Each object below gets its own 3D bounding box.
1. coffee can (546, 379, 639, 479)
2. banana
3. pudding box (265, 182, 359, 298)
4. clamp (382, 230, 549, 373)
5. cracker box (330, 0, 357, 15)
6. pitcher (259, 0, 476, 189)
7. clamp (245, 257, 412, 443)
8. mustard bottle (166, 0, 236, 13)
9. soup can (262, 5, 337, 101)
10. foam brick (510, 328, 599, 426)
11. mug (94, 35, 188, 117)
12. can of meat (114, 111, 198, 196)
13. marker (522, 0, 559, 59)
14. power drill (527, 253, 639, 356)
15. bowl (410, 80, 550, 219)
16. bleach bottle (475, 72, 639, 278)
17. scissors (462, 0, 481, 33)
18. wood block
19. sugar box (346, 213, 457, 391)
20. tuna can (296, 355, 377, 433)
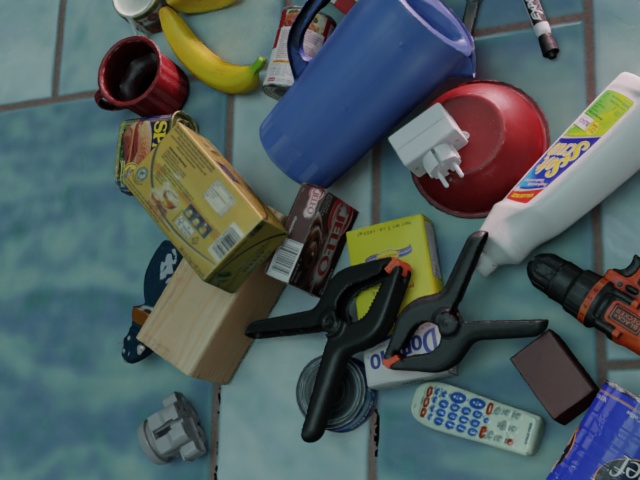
[{"bbox_3d":[0.276,0.217,0.996,0.103,0.102,0.140,31,91,28],"label":"coffee can"},{"bbox_3d":[-0.137,-0.229,1.335,0.198,0.037,0.070,31,115,32],"label":"banana"},{"bbox_3d":[-0.008,0.001,1.192,0.039,0.090,0.113,24,88,30],"label":"pudding box"},{"bbox_3d":[0.142,0.087,1.080,0.172,0.039,0.120,-47,66,17],"label":"clamp"},{"bbox_3d":[0.054,-0.354,1.259,0.214,0.072,0.164,44,107,26],"label":"cracker box"},{"bbox_3d":[0.036,-0.177,1.169,0.243,0.144,0.149,-45,49,26],"label":"pitcher"},{"bbox_3d":[0.011,0.089,1.146,0.210,0.036,0.165,-51,52,12],"label":"clamp"},{"bbox_3d":[-0.150,-0.393,1.380,0.096,0.058,0.191,-7,73,26],"label":"mustard bottle"},{"bbox_3d":[-0.025,-0.218,1.270,0.069,0.068,0.102,10,82,27],"label":"soup can"},{"bbox_3d":[0.236,0.137,1.064,0.051,0.053,0.078,-38,65,11],"label":"foam brick"},{"bbox_3d":[-0.229,-0.194,1.350,0.117,0.081,0.093,-26,67,16],"label":"mug"},{"bbox_3d":[-0.205,-0.106,1.331,0.084,0.057,0.102,-2,75,27],"label":"can of meat"},{"bbox_3d":[0.239,-0.253,1.185,0.020,0.020,0.121,-22,68,18],"label":"marker"},{"bbox_3d":[0.322,0.012,1.057,0.185,0.057,0.188,34,95,25],"label":"power drill"},{"bbox_3d":[0.164,-0.107,1.161,0.162,0.055,0.162,-7,74,24],"label":"bowl"},{"bbox_3d":[0.251,-0.055,1.088,0.251,0.068,0.102,-46,21,9],"label":"bleach bottle"},{"bbox_3d":[0.164,-0.294,1.233,0.096,0.016,0.202,27,89,29],"label":"scissors"},{"bbox_3d":[-0.107,0.052,1.223,0.090,0.090,0.206,31,90,29],"label":"wood block"},{"bbox_3d":[0.087,0.068,1.155,0.093,0.048,0.176,-15,70,21],"label":"sugar box"},{"bbox_3d":[0.017,0.167,1.168,0.086,0.033,0.086,-7,74,23],"label":"tuna can"}]
